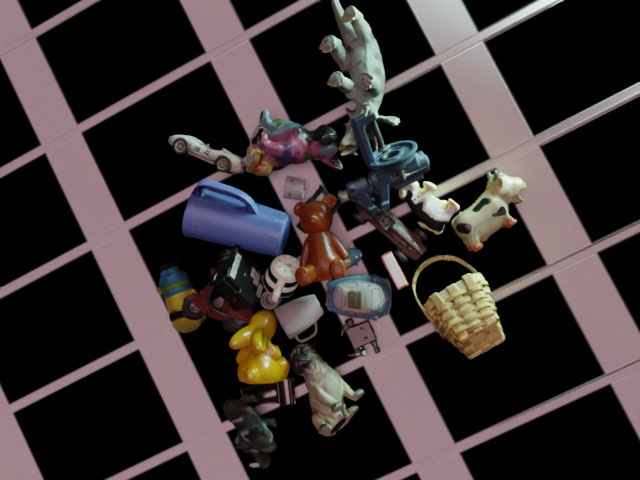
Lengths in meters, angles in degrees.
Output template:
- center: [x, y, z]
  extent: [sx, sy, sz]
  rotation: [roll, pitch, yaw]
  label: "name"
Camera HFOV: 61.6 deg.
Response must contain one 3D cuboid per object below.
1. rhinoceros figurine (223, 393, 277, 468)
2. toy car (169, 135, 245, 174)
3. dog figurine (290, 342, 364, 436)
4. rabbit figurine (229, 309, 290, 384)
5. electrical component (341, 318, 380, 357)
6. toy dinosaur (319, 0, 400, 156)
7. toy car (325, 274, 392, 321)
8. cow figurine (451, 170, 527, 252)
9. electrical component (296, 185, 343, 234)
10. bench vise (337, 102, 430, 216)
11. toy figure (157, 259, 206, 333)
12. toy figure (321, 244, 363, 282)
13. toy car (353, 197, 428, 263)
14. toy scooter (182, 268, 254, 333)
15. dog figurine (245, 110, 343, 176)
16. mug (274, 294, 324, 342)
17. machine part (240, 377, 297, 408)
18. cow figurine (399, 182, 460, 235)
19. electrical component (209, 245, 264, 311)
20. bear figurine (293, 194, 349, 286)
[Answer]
- center: [-0.165, 0.461, 1.289]
  extent: [0.112, 0.073, 0.190]
  rotation: [-25, 102, 11]
  label: "rhinoceros figurine"
- center: [-0.278, -0.213, 1.328]
  extent: [0.202, 0.073, 0.056]
  rotation: [23, 96, 6]
  label: "toy car"
- center: [-0.007, 0.359, 1.297]
  extent: [0.191, 0.121, 0.172]
  rotation: [40, 119, 32]
  label: "dog figurine"
- center: [-0.148, 0.247, 1.264]
  extent: [0.122, 0.162, 0.173]
  rotation: [4, 78, 23]
  label: "rabbit figurine"
- center: [0.095, 0.235, 1.297]
  extent: [0.078, 0.045, 0.102]
  rotation: [-18, 88, 7]
  label: "electrical component"
- center: [0.097, -0.399, 1.261]
  extent: [0.131, 0.192, 0.404]
  rotation: [-10, 72, 25]
  label: "toy dinosaur"
- center: [0.091, 0.133, 1.271]
  extent: [0.162, 0.103, 0.109]
  rotation: [4, 89, 4]
  label: "toy car"
- center: [0.395, -0.076, 1.252]
  extent: [0.195, 0.085, 0.127]
  rotation: [-39, 92, 5]
  label: "cow figurine"
- center: [-0.006, -0.068, 1.310]
  extent: [0.075, 0.048, 0.119]
  rotation: [36, 94, 6]
  label: "electrical component"
- center: [0.121, -0.183, 1.194]
  extent: [0.224, 0.129, 0.240]
  rotation: [-19, 116, 10]
  label: "bench vise"
- center: [-0.348, 0.140, 1.323]
  extent: [0.082, 0.089, 0.180]
  rotation: [-21, 92, 47]
  label: "toy figure"
- center: [0.030, 0.060, 1.302]
  extent: [0.154, 0.058, 0.064]
  rotation: [-19, 127, 4]
  label: "toy figure"
- center: [0.169, -0.032, 1.289]
  extent: [0.202, 0.053, 0.089]
  rotation: [44, 91, 7]
  label: "toy car"
- center: [-0.236, 0.145, 1.309]
  extent: [0.184, 0.075, 0.135]
  rotation: [22, 64, -20]
  label: "toy scooter"
- center: [-0.054, -0.212, 1.290]
  extent: [0.219, 0.191, 0.108]
  rotation: [14, 52, -17]
  label: "dog figurine"
- center: [-0.041, 0.188, 1.298]
  extent: [0.107, 0.081, 0.109]
  rotation: [-31, 98, -3]
  label: "mug"
- center: [-0.128, 0.378, 1.324]
  extent: [0.139, 0.039, 0.084]
  rotation: [-4, 94, 5]
  label: "machine part"
- center: [0.241, -0.091, 1.277]
  extent: [0.167, 0.068, 0.098]
  rotation: [37, 99, 6]
  label: "cow figurine"
- center: [-0.190, 0.097, 1.266]
  extent: [0.058, 0.115, 0.134]
  rotation: [-16, 128, 28]
  label: "electrical component"
- center: [-0.002, -0.004, 1.219]
  extent: [0.120, 0.132, 0.195]
  rotation: [-9, 90, 11]
  label: "bear figurine"
